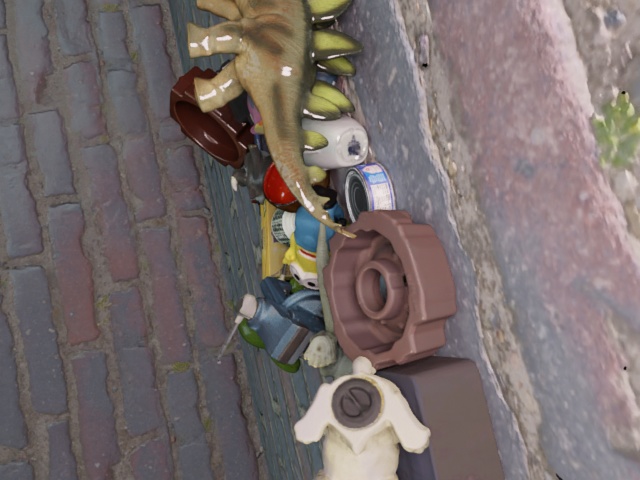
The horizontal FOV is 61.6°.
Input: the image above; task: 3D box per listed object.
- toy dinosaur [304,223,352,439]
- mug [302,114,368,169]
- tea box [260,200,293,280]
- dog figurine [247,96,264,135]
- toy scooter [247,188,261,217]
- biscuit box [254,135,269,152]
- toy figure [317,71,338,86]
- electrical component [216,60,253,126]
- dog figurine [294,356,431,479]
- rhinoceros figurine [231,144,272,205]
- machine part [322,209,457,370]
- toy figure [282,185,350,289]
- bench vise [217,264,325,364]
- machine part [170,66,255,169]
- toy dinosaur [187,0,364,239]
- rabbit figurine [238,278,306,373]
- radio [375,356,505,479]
[{"bbox_3d":[0.048,0.187,0.740,0.192,0.131,0.404,89,177,-76],"label":"toy dinosaur"},{"bbox_3d":[0.005,-0.129,0.694,0.107,0.109,0.080,26,119,54],"label":"mug"},{"bbox_3d":[-0.080,-0.006,1.079,0.098,0.068,0.169,145,123,-72],"label":"tea box"},{"bbox_3d":[-0.059,-0.267,0.810,0.192,0.108,0.219,-151,54,-71],"label":"dog figurine"},{"bbox_3d":[-0.130,-0.134,1.209,0.184,0.075,0.135,125,134,-75],"label":"toy scooter"},{"bbox_3d":[-0.097,-0.213,1.055,0.059,0.063,0.202,-131,34,-64],"label":"biscuit box"},{"bbox_3d":[-0.011,-0.254,0.728,0.058,0.064,0.154,-37,63,40],"label":"toy figure"},{"bbox_3d":[-0.109,-0.266,0.946,0.115,0.058,0.134,-20,94,38],"label":"electrical component"},{"bbox_3d":[0.048,0.230,0.557,0.190,0.121,0.172,71,-145,-58],"label":"dog figurine"},{"bbox_3d":[-0.093,-0.119,0.983,0.191,0.073,0.112,16,110,48],"label":"rhinoceros figurine"},{"bbox_3d":[0.071,0.053,0.589,0.179,0.056,0.179,11,103,57],"label":"machine part"},{"bbox_3d":[0.001,-0.001,0.820,0.082,0.089,0.180,43,142,37],"label":"toy figure"},{"bbox_3d":[-0.054,0.118,0.873,0.128,0.223,0.241,-67,28,16],"label":"bench vise"},{"bbox_3d":[-0.217,-0.257,1.147,0.201,0.087,0.201,39,159,-5],"label":"machine part"},{"bbox_3d":[-0.052,-0.215,0.626,0.105,0.199,0.471,97,168,-71],"label":"toy dinosaur"},{"bbox_3d":[-0.065,0.166,1.005,0.121,0.170,0.159,98,156,-51],"label":"rabbit figurine"},{"bbox_3d":[0.129,0.241,0.564,0.131,0.073,0.229,151,109,-75],"label":"radio"}]
